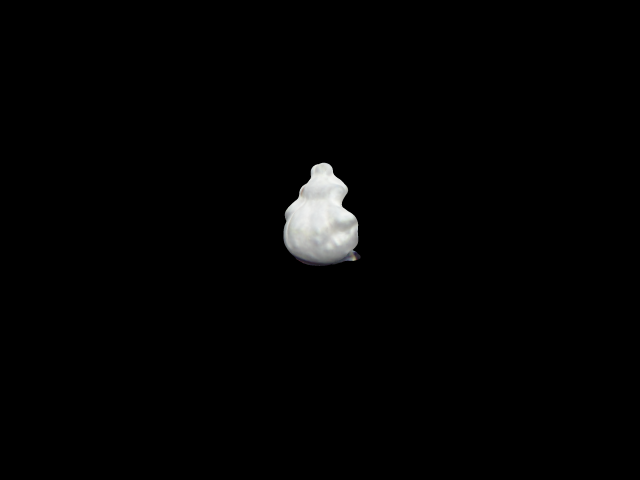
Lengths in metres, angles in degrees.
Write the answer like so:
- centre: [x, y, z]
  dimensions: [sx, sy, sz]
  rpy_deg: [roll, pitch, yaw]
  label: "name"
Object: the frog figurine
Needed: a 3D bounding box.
- centre: [0.003, -0.043, 0.850]
  dimensions: [0.124, 0.157, 0.138]
  rpy_deg: [-18, 28, -38]
  label: "frog figurine"
